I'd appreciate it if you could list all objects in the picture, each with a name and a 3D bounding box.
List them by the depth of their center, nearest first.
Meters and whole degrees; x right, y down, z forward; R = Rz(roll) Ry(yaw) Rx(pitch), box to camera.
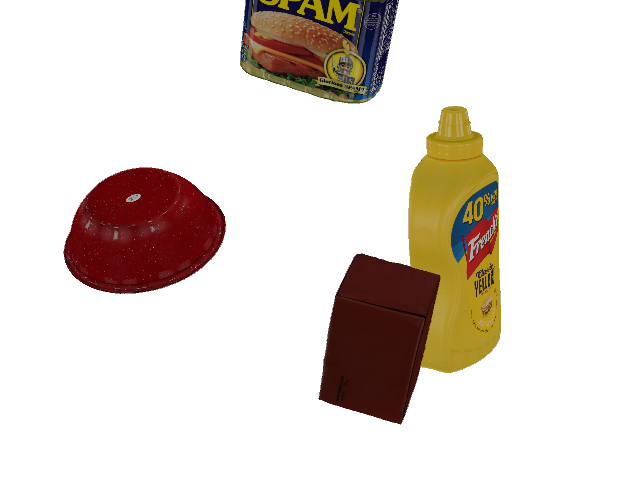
[{"bbox_3d":[0.034,0.056,0.618,0.053,0.078,0.051,15,32,10],"label":"foam brick"},{"bbox_3d":[-0.001,-0.144,0.694,0.102,0.084,0.057,20,40,12],"label":"can of meat"},{"bbox_3d":[0.101,-0.005,0.798,0.058,0.192,0.096,10,24,34],"label":"mustard bottle"},{"bbox_3d":[-0.176,-0.022,1.034,0.162,0.055,0.162,-5,41,4],"label":"bowl"}]
